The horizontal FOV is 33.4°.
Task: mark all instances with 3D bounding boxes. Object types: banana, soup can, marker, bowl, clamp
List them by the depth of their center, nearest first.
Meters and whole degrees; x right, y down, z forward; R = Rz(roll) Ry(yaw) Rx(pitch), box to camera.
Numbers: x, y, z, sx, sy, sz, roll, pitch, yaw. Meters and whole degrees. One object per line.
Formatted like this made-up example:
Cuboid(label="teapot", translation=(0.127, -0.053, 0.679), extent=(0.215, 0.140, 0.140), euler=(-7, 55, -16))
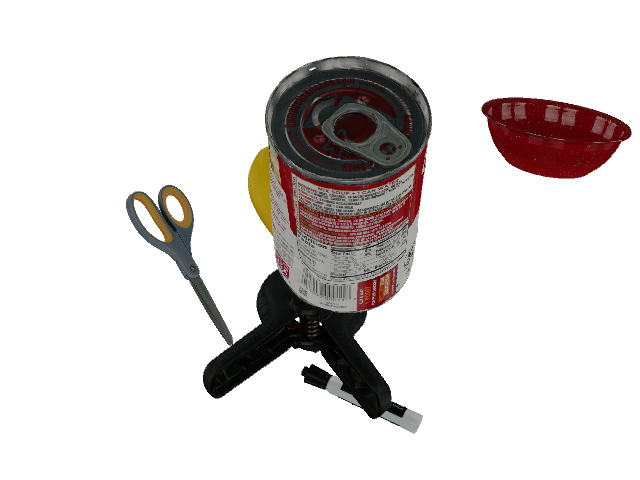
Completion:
Cuboid(label="soup can", translation=(0.011, -0.021, 0.472), extent=(0.068, 0.068, 0.102), euler=(0, -36, 0))
Cuboid(label="clamp", translation=(0.001, 0.062, 0.738), extent=(0.120, 0.039, 0.171), euler=(17, 35, 7))
Cuboid(label="banana", translation=(-0.027, -0.038, 0.921), extent=(0.069, 0.037, 0.198), euler=(-3, 33, -7))
Cuboid(label="marker", translation=(0.037, 0.147, 0.998), extent=(0.121, 0.020, 0.020), euler=(23, 6, 15))
Cuboid(label="bowl", translation=(0.251, -0.108, 1.162), extent=(0.162, 0.055, 0.162), euler=(6, 23, -3))

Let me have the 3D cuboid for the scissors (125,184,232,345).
Cuboid(label="scissors", translation=(-0.145, 0.018, 1.222), extent=(0.016, 0.201, 0.096), euler=(-28, 17, 39))
